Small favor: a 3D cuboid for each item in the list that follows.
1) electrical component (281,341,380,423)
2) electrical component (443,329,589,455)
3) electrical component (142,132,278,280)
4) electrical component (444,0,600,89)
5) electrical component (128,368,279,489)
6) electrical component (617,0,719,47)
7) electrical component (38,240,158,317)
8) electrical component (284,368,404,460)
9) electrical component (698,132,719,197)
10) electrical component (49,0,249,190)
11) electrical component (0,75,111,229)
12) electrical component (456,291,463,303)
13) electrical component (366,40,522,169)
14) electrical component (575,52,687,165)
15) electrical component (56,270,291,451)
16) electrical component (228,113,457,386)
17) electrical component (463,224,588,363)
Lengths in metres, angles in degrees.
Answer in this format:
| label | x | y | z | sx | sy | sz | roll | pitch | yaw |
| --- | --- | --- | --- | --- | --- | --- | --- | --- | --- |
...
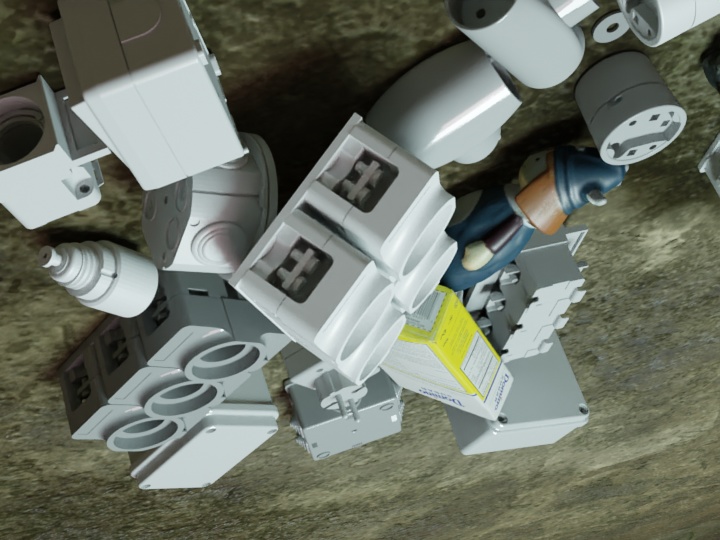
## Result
| label | x | y | z | sx | sy | sz | roll | pitch | yaw |
| --- | --- | --- | --- | --- | --- | --- | --- | --- | --- |
| electrical component | -0.018 | 0.081 | 0.826 | 0.047 | 0.076 | 0.066 | -31 | 151 | 19 |
| electrical component | 0.123 | 0.093 | 0.910 | 0.109 | 0.108 | 0.056 | -1 | 149 | -33 |
| electrical component | -0.080 | -0.035 | 0.573 | 0.051 | 0.080 | 0.080 | 4 | 144 | -31 |
| electrical component | 0.095 | -0.137 | 0.548 | 0.079 | 0.043 | 0.077 | -33 | 150 | 23 |
| electrical component | -0.127 | 0.123 | 0.848 | 0.078 | 0.057 | 0.113 | 9 | 140 | -44 |
| electrical component | 0.165 | -0.151 | 0.560 | 0.047 | 0.055 | 0.055 | -24 | 153 | -2 |
| electrical component | -0.154 | 0.002 | 0.629 | 0.040 | 0.040 | 0.078 | -33 | 150 | 22 |
| electrical component | -0.012 | 0.118 | 0.927 | 0.100 | 0.048 | 0.099 | -18 | 152 | -5 |
| electrical component | 0.308 | -0.088 | 0.777 | 0.100 | 0.048 | 0.099 | -13 | 153 | -14 |
| electrical component | -0.095 | -0.083 | 0.495 | 0.061 | 0.061 | 0.096 | -21 | 152 | -1 |
| electrical component | -0.160 | -0.054 | 0.525 | 0.081 | 0.042 | 0.063 | -21 | 156 | 1 |
| electrical component | 0.061 | 0.015 | 0.807 | 0.035 | 0.035 | 0.061 | -17 | 150 | -8 |
| electrical component | 0.056 | -0.085 | 0.615 | 0.077 | 0.043 | 0.079 | -33 | 150 | 19 |
| electrical component | 0.163 | -0.099 | 0.658 | 0.055 | 0.047 | 0.055 | -16 | 152 | -9 |
| electrical component | -0.127 | 0.061 | 0.731 | 0.089 | 0.061 | 0.150 | 9 | 140 | -44 |
| electrical component | 0.000 | 0.000 | 0.613 | 0.105 | 0.060 | 0.186 | -54 | 168 | -6 |
| electrical component | 0.126 | 0.019 | 0.827 | 0.079 | 0.063 | 0.121 | -12 | 151 | -17 |
